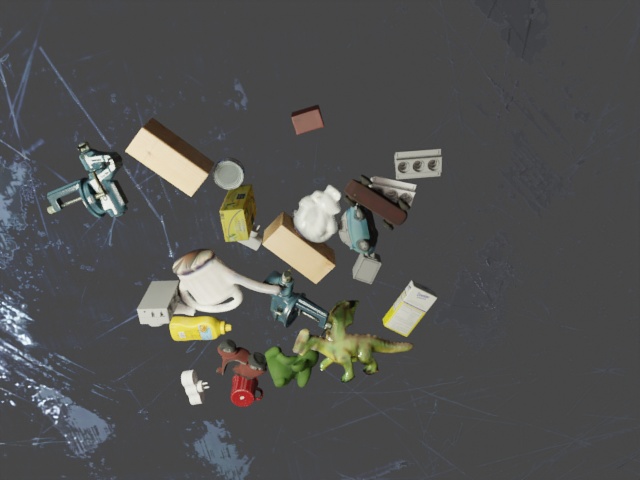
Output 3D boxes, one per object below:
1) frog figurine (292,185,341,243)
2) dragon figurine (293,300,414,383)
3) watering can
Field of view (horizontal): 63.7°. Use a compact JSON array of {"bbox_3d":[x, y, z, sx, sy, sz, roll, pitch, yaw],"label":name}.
[{"bbox_3d":[0.004,-0.074,1.464,0.157,0.124,0.137,-38,92,30],"label":"frog figurine"},{"bbox_3d":[0.106,0.309,1.664,0.412,0.123,0.239,-16,108,-18],"label":"dragon figurine"},{"bbox_3d":[-0.300,0.118,1.551,0.345,0.106,0.221,-17,119,27],"label":"watering can"}]
